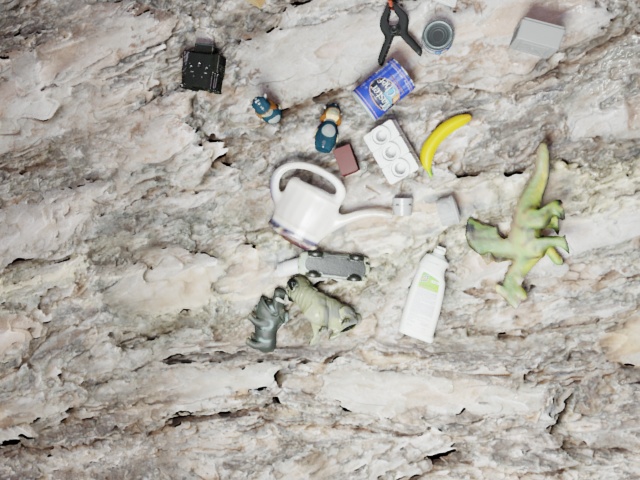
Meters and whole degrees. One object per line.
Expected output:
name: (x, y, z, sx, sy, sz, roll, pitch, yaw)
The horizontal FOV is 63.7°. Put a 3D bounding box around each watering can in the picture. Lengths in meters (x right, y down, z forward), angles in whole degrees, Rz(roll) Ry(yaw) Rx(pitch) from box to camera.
watering can: (0.004, -0.071, 1.406, 0.349, 0.223, 0.104, 29, 7, 8)

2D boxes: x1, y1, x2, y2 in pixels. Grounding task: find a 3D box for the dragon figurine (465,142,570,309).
dragon figurine: (0.500, -0.029, 1.336, 0.242, 0.411, 0.122, -10, -1, 17)
